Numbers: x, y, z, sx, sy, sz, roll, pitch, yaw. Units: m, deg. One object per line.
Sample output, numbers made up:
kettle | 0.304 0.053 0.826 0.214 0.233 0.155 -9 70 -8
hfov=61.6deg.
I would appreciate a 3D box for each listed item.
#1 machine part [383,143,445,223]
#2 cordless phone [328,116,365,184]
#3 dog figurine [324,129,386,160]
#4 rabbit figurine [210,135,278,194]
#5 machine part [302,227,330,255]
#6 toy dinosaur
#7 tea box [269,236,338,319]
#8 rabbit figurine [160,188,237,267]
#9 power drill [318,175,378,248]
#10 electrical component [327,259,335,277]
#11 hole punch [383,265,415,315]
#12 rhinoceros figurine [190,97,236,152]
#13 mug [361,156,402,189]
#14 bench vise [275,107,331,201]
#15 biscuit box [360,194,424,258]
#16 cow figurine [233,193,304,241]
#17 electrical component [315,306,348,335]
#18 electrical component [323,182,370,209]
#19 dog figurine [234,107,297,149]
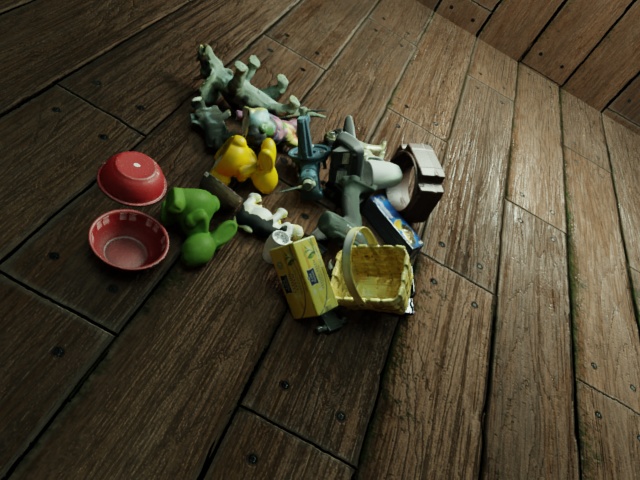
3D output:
machine part | 0.268 -0.166 1.574 0.087 0.201 0.201 3 50 -22
cordless phone | 0.070 -0.249 1.496 0.089 0.146 0.184 4 44 -3
dog figurine | 0.093 -0.252 1.639 0.191 0.121 0.172 15 35 -2
rabbit figurine | -0.177 -0.195 1.402 0.173 0.162 0.122 36 27 -22
machine part | -0.003 -0.004 1.392 0.084 0.039 0.139 34 44 9
toy dinosaur | -0.195 -0.412 1.578 0.404 0.192 0.131 34 43 -24
tea box | -0.037 0.085 1.200 0.068 0.098 0.169 -23 92 -41
rabbit figurine | -0.277 -0.017 1.214 0.159 0.121 0.170 3 68 -37
power drill | 0.101 -0.053 1.422 0.232 0.086 0.207 23 65 -29
electrical component | 0.065 0.073 1.358 0.102 0.045 0.078 -29 98 -41
hole punch | 0.183 0.128 1.354 0.116 0.092 0.142 -6 51 11
rhinoceros figurine | -0.302 -0.318 1.485 0.112 0.073 0.190 -12 60 -25
mug | 0.176 -0.193 1.543 0.107 0.080 0.110 1 49 -22
bench vise | -0.036 -0.234 1.458 0.129 0.240 0.224 2 27 16
biscuit box | 0.203 -0.038 1.522 0.059 0.062 0.203 -19 63 -41
cow figurine | -0.126 -0.035 1.325 0.167 0.068 0.098 31 48 3
electrical component | 0.019 0.184 1.243 0.094 0.021 0.063 -15 60 -38
electrical component | 0.085 -0.143 1.553 0.115 0.058 0.134 42 43 7
dog figurine | -0.127 -0.307 1.510 0.219 0.192 0.108 0 96 -27
